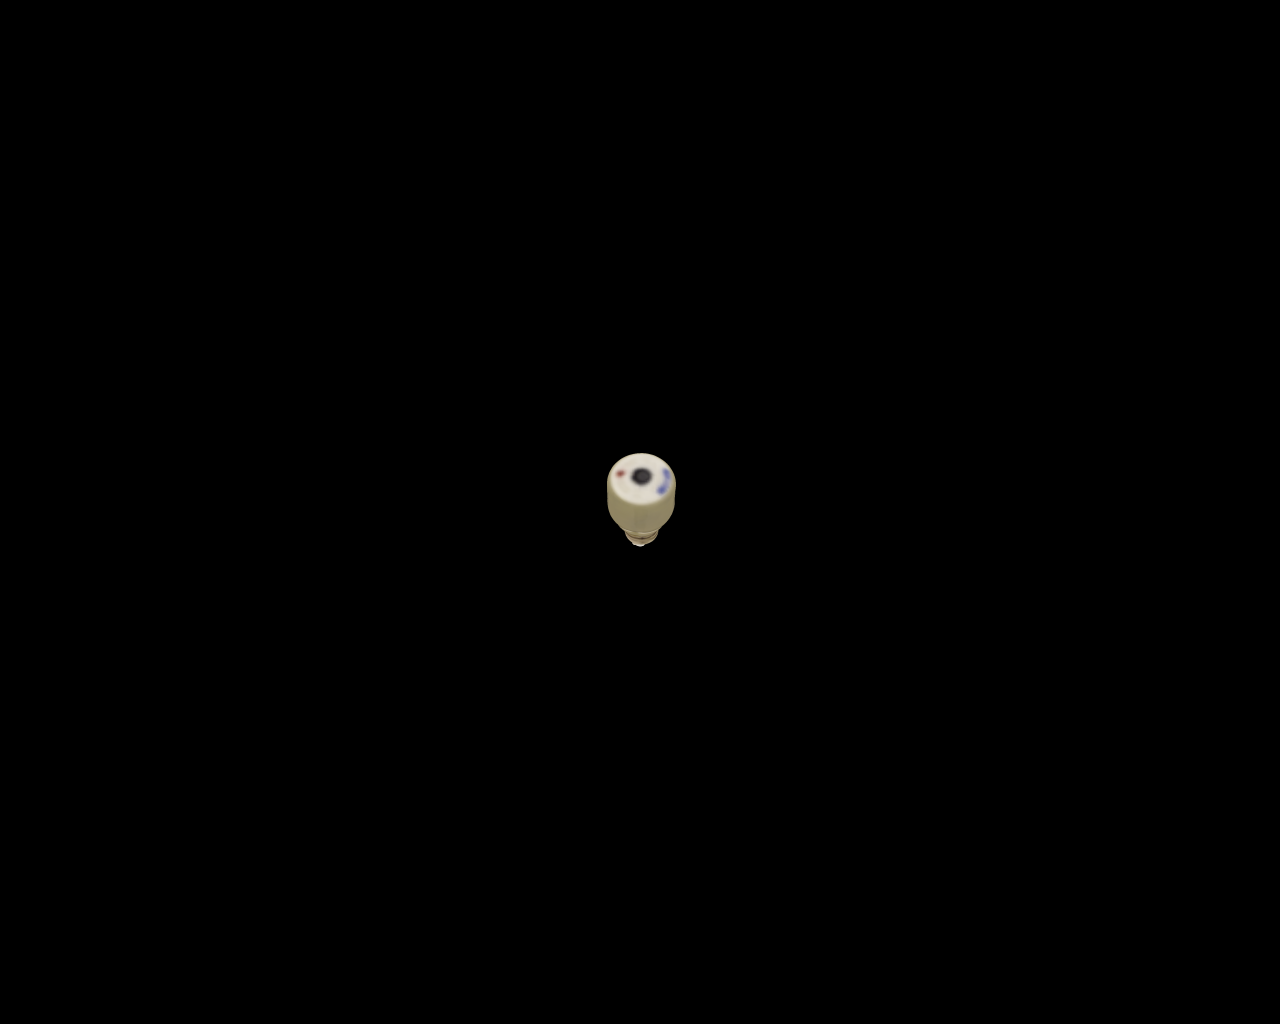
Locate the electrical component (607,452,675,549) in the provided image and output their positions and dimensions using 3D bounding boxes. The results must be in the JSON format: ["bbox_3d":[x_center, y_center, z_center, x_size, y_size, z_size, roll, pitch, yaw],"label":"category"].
[{"bbox_3d":[0.001,-0.003,0.650,0.040,0.040,0.078,0,-33,0],"label":"electrical component"}]
